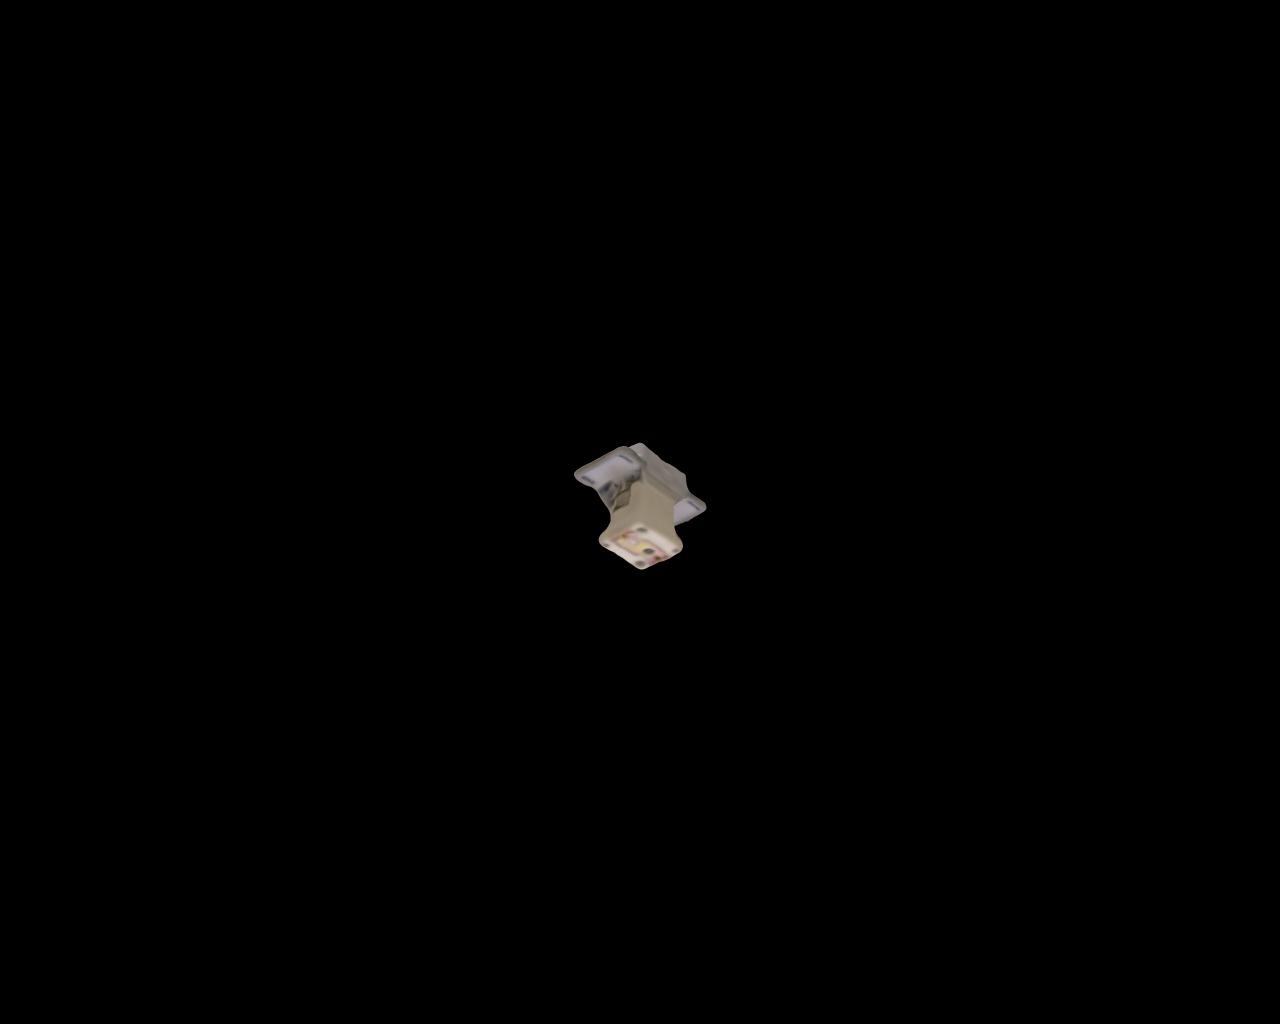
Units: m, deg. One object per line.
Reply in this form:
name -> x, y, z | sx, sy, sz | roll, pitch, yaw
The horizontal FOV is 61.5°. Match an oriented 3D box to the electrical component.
electrical component -> 0.001, -0.003, 0.650 | 0.042, 0.064, 0.081 | -27, -44, 33
